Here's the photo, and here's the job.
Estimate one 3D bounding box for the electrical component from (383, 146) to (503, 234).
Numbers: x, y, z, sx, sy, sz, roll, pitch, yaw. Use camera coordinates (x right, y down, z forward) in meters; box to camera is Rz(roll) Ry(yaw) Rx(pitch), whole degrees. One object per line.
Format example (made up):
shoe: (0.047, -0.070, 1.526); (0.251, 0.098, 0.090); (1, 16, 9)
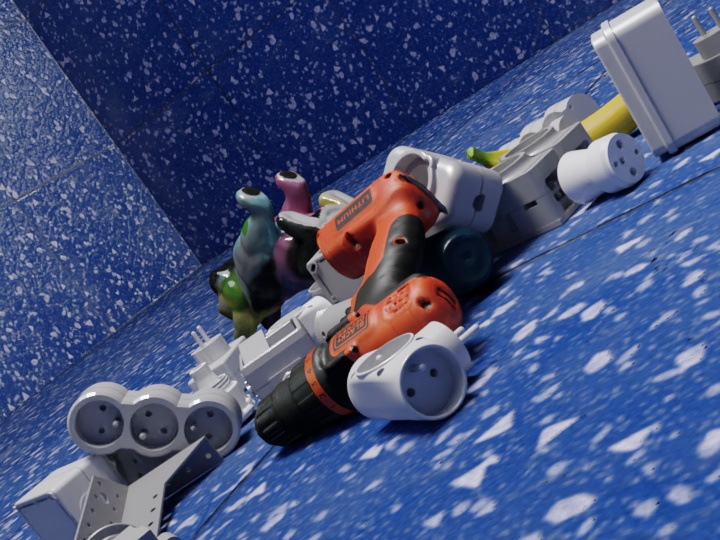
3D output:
electrical component: (0.062, -0.067, 0.888); (0.059, 0.053, 0.095); (8, 11, -38)

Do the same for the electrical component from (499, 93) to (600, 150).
electrical component: (0.205, -0.136, 1.098); (0.138, 0.052, 0.074); (-40, 9, -32)

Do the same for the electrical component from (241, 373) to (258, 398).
electrical component: (-0.073, 0.087, 0.958); (0.065, 0.044, 0.044); (-41, 9, -8)

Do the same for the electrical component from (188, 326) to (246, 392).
electrical component: (-0.149, 0.091, 1.113); (0.047, 0.075, 0.083); (-32, 8, 16)

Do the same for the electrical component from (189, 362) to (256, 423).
electrical component: (-0.126, 0.111, 0.948); (0.048, 0.062, 0.048); (-34, 8, 5)

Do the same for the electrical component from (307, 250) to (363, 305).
electrical component: (0.000, 0.000, 0.968); (0.062, 0.096, 0.061); (-32, 8, 19)

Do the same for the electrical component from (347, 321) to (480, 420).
electrical component: (0.040, 0.057, 0.648); (0.079, 0.044, 0.077); (-38, 8, -23)

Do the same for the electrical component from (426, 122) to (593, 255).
electrical component: (0.118, -0.059, 0.965); (0.186, 0.060, 0.105); (-26, 11, 47)

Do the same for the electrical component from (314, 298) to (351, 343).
electrical component: (-0.011, 0.048, 0.919); (0.043, 0.043, 0.081); (-40, 9, -33)

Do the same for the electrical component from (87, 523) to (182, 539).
electrical component: (-0.145, 0.183, 0.661); (0.066, 0.048, 0.055); (-39, 16, -25)

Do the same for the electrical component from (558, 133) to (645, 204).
electrical component: (0.191, -0.080, 0.850); (0.045, 0.045, 0.055); (-40, 10, -33)

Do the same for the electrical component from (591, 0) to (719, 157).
electrical component: (0.235, -0.154, 0.859); (0.057, 0.113, 0.078); (-29, 9, 18)

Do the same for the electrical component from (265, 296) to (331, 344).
electrical component: (-0.065, 0.066, 1.032); (0.077, 0.044, 0.079); (-38, 9, -25)

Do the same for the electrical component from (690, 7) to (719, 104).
electrical component: (0.305, -0.185, 0.900); (0.052, 0.073, 0.138); (-39, 9, -29)

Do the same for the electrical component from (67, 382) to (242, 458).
electrical component: (-0.167, 0.121, 0.897); (0.138, 0.052, 0.073); (4, 6, -4)

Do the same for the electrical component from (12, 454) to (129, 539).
electrical component: (-0.236, 0.196, 0.893); (0.096, 0.061, 0.061); (-27, 11, 47)

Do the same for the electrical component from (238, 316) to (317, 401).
electrical component: (-0.063, 0.078, 0.888); (0.062, 0.061, 0.096); (-35, 8, -3)

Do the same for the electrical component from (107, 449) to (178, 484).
electrical component: (-0.187, 0.162, 0.930); (0.055, 0.055, 0.047); (-28, 7, 41)
